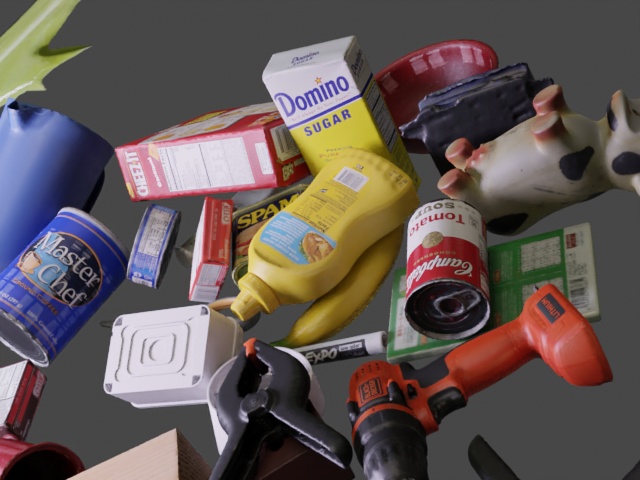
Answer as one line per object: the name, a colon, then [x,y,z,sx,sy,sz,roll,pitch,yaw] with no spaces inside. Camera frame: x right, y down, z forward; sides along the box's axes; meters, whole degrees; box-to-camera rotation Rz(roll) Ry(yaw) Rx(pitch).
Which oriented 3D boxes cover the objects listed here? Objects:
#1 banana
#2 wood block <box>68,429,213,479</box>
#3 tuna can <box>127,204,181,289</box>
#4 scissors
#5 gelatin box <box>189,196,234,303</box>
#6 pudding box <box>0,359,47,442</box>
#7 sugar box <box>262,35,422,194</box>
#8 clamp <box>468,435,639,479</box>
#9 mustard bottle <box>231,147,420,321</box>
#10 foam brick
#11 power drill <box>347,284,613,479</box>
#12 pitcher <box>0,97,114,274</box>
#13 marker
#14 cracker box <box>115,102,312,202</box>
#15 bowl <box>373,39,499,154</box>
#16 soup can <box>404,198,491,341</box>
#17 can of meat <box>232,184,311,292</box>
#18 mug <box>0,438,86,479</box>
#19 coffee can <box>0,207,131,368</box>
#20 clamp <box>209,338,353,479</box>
banana: [0.030,0.031,0.975,0.070,0.037,0.197,15,55,45]
wood block: [-0.176,0.243,0.820,0.206,0.090,0.091,-26,34,8]
tuna can: [-0.173,0.006,1.118,0.033,0.086,0.086,17,44,-3]
scissors: [-0.150,0.098,1.047,0.202,0.016,0.096,-13,39,25]
gelatin box: [-0.106,0.011,1.049,0.030,0.089,0.073,8,60,-11]
pudding box: [-0.339,0.175,1.075,0.114,0.039,0.090,-16,36,18]
sugar box: [0.023,-0.105,1.029,0.093,0.176,0.048,-8,41,30]
clamp: [0.171,0.189,0.668,0.165,0.036,0.210,-18,33,21]
mustard bottle: [-0.006,0.001,0.954,0.191,0.058,0.096,-44,48,-17]
foam brick: [-0.023,0.172,0.824,0.078,0.051,0.053,-32,34,-1]
power drill: [0.108,0.108,0.766,0.187,0.057,0.184,-25,17,4]
pitcher: [-0.339,-0.026,1.217,0.243,0.149,0.145,-66,20,-10]
marker: [0.002,0.098,0.928,0.121,0.020,0.020,-13,38,25]
cracker box: [-0.085,-0.099,1.150,0.214,0.072,0.163,-4,17,37]
bowl: [0.116,-0.139,1.107,0.162,0.055,0.162,-20,36,15]
soup can: [0.104,0.023,0.875,0.069,0.068,0.102,-16,38,20]
can of meat: [-0.038,0.003,1.047,0.102,0.057,0.084,-22,37,13]
mug: [-0.262,0.228,0.918,0.082,0.093,0.117,0,81,45]
coffee can: [-0.280,0.049,1.131,0.103,0.102,0.140,9,51,44]
clamp: [-0.049,0.141,0.804,0.120,0.039,0.171,-27,29,-2]
